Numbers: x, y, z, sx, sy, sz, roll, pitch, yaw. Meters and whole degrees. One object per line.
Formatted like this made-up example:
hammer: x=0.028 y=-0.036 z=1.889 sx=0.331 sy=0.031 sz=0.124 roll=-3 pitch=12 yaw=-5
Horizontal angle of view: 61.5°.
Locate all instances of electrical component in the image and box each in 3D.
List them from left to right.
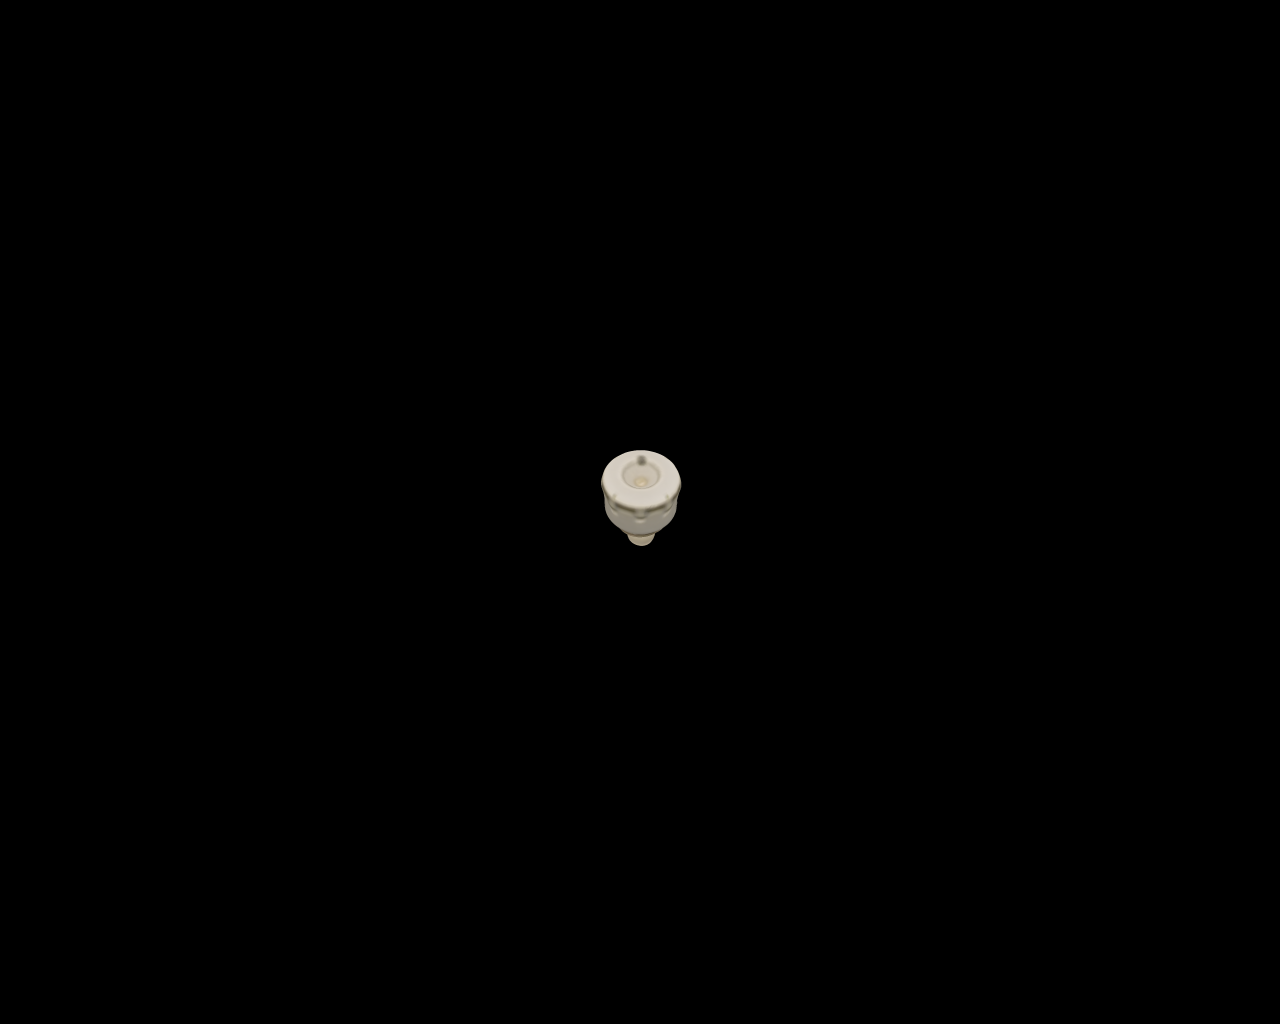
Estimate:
electrical component: x=0.001 y=-0.003 z=0.650 sx=0.048 sy=0.048 sz=0.062 roll=0 pitch=-40 yaw=0
